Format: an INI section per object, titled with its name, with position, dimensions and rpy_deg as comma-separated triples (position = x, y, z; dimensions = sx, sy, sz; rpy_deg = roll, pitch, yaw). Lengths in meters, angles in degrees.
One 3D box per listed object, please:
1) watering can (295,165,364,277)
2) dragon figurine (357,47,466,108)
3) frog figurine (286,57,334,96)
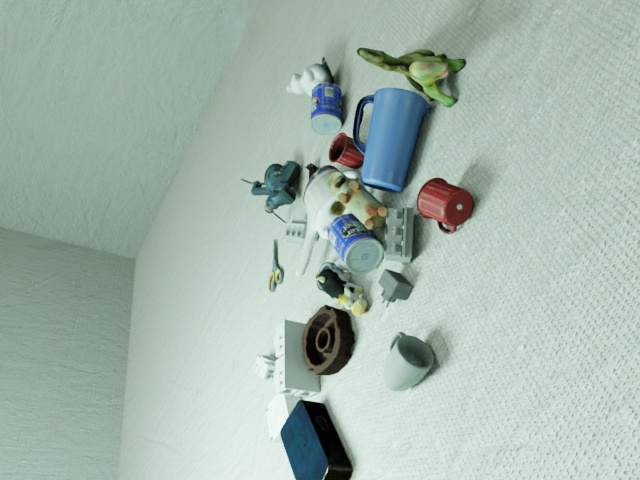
[watering can]
position = 0.005, -0.075, 1.499
dimensions = 0.343, 0.103, 0.229
rpy_deg = -52, 34, 19
[dragon figurine]
position = 0.200, -0.428, 1.244
dimensions = 0.417, 0.242, 0.120
rpy_deg = 48, 121, 56
[frog figurine]
position = -0.036, -0.546, 1.796
dimensions = 0.135, 0.160, 0.124
rpy_deg = 88, 156, -75
